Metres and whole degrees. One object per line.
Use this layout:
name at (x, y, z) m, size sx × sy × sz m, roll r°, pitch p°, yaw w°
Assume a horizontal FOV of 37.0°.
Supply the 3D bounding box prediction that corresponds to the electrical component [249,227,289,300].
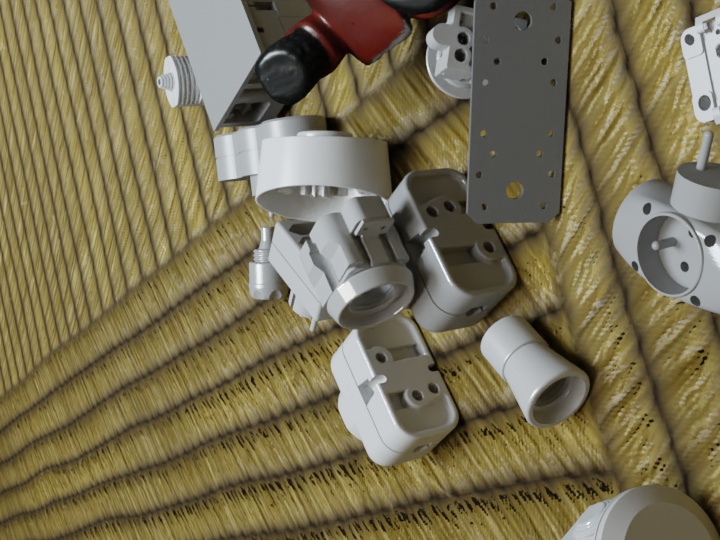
electrical component at (-0.078, -0.006, 0.921) m, size 0.035 × 0.035 × 0.061 m, roll 6°, pitch 99°, yaw 57°

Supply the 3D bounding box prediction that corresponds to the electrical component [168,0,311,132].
electrical component at (-0.103, -0.223, 0.885) m, size 0.105 × 0.060 × 0.186 m, roll -46°, pitch 59°, yaw 51°

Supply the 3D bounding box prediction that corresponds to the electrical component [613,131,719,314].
electrical component at (0.168, -0.027, 0.523) m, size 0.077 × 0.044 × 0.079 m, roll 38°, pitch 132°, yaw 47°

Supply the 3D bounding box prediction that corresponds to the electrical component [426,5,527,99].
electrical component at (0.068, -0.129, 0.645) m, size 0.055 × 0.066 × 0.048 m, roll 173°, pitch 106°, yaw -77°

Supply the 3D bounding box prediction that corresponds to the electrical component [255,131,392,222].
electrical component at (-0.025, -0.066, 0.770) m, size 0.099 × 0.099 × 0.064 m, roll 4°, pitch 94°, yaw 57°

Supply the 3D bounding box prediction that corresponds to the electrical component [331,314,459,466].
electrical component at (0.021, 0.088, 0.769) m, size 0.059 × 0.054 × 0.095 m, roll -54°, pitch 53°, yaw 47°

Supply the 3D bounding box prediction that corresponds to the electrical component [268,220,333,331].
electrical component at (-0.034, 0.013, 0.845) m, size 0.083 × 0.047 × 0.075 m, roll 50°, pitch 136°, yaw 41°

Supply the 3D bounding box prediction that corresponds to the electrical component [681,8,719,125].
electrical component at (0.179, -0.091, 0.477) m, size 0.042 × 0.064 × 0.081 m, roll -16°, pitch 84°, yaw 59°

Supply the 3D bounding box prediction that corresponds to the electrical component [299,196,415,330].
electrical component at (0.000, 0.000, 0.677) m, size 0.078 × 0.058 × 0.057 m, roll -58°, pitch 47°, yaw 45°

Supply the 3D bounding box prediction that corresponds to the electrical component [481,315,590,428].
electrical component at (0.103, 0.058, 0.651) m, size 0.065 × 0.044 × 0.044 m, roll 52°, pitch 138°, yaw 45°

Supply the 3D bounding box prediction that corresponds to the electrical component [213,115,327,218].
electrical component at (-0.071, -0.080, 0.875) m, size 0.138 × 0.052 × 0.073 m, roll -2°, pitch 95°, yaw 58°

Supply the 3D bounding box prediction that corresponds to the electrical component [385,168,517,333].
electrical component at (0.052, -0.010, 0.700) m, size 0.059 × 0.054 × 0.095 m, roll -52°, pitch 54°, yaw 48°

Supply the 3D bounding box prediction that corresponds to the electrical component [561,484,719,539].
electrical component at (0.148, 0.156, 0.567) m, size 0.051 × 0.080 × 0.080 m, roll -39°, pitch 64°, yaw 59°

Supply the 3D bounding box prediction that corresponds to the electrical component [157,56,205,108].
electrical component at (-0.136, -0.164, 0.930) m, size 0.043 × 0.081 × 0.043 m, roll 19°, pitch 112°, yaw 54°
